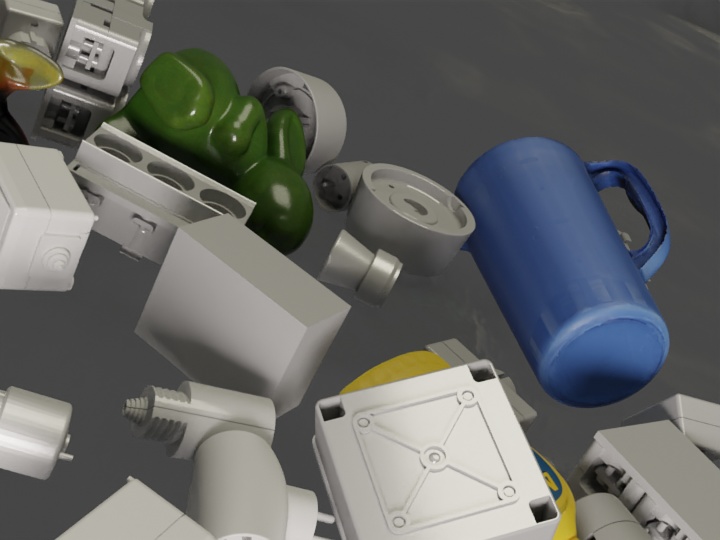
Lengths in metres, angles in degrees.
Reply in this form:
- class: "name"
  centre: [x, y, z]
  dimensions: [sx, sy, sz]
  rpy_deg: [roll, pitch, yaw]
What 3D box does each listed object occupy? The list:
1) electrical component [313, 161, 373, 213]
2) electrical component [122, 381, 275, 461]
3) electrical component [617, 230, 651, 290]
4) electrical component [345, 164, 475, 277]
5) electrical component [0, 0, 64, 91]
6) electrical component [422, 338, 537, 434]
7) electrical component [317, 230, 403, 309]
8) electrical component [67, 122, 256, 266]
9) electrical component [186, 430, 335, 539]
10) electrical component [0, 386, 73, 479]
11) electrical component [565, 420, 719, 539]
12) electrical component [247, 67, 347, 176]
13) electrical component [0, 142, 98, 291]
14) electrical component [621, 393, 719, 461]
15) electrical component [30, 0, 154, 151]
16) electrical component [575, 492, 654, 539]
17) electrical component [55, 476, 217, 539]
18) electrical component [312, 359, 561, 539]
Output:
- class: "electrical component"
  centre: [-0.002, -0.078, 0.987]
  dimensions: [0.043, 0.043, 0.081]
  rpy_deg: [40, 28, 23]
- class: "electrical component"
  centre: [-0.093, 0.085, 0.605]
  dimensions: [0.081, 0.043, 0.043]
  rpy_deg: [15, 29, -23]
- class: "electrical component"
  centre: [0.235, 0.004, 1.042]
  dimensions: [0.079, 0.063, 0.121]
  rpy_deg: [22, 27, -12]
- class: "electrical component"
  centre: [0.039, -0.038, 0.933]
  dimensions: [0.108, 0.060, 0.108]
  rpy_deg: [22, 27, -12]
- class: "electrical component"
  centre: [-0.275, -0.180, 0.885]
  dimensions: [0.047, 0.065, 0.076]
  rpy_deg: [11, 31, -31]
- class: "electrical component"
  centre: [0.085, 0.091, 0.761]
  dimensions: [0.083, 0.047, 0.076]
  rpy_deg: [43, 30, 27]
- class: "electrical component"
  centre: [0.000, 0.000, 0.846]
  dimensions: [0.055, 0.045, 0.045]
  rpy_deg: [28, 26, -2]
- class: "electrical component"
  centre: [-0.145, -0.043, 0.760]
  dimensions: [0.121, 0.063, 0.078]
  rpy_deg: [28, 25, -6]
- class: "electrical component"
  centre: [-0.048, 0.130, 0.565]
  dimensions: [0.079, 0.044, 0.077]
  rpy_deg: [18, 28, -20]
- class: "electrical component"
  centre: [-0.181, 0.077, 0.539]
  dimensions: [0.078, 0.040, 0.040]
  rpy_deg: [20, 27, -16]
- class: "electrical component"
  centre: [0.217, 0.177, 0.714]
  dimensions: [0.089, 0.061, 0.150]
  rpy_deg: [1, 37, -43]
- class: "electrical component"
  centre: [-0.062, -0.130, 0.964]
  dimensions: [0.099, 0.099, 0.064]
  rpy_deg: [39, 22, 22]
- class: "electrical component"
  centre: [-0.213, -0.030, 0.679]
  dimensions: [0.061, 0.061, 0.096]
  rpy_deg: [4, 35, -40]
- class: "electrical component"
  centre: [0.237, 0.142, 0.802]
  dimensions: [0.047, 0.066, 0.076]
  rpy_deg: [16, 58, -23]
- class: "electrical component"
  centre: [-0.219, -0.184, 0.901]
  dimensions: [0.060, 0.105, 0.186]
  rpy_deg: [19, 27, -19]
- class: "electrical component"
  centre: [0.153, 0.173, 0.671]
  dimensions: [0.055, 0.055, 0.047]
  rpy_deg: [12, 26, -29]
- class: "electrical component"
  centre: [-0.105, 0.142, 0.470]
  dimensions: [0.061, 0.061, 0.096]
  rpy_deg: [33, 26, 11]
- class: "electrical component"
  centre: [0.039, 0.116, 0.593]
  dimensions: [0.109, 0.056, 0.108]
  rpy_deg: [-13, 53, -12]
